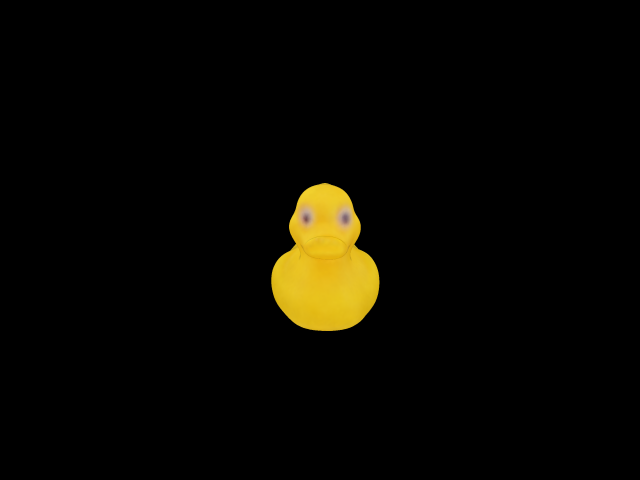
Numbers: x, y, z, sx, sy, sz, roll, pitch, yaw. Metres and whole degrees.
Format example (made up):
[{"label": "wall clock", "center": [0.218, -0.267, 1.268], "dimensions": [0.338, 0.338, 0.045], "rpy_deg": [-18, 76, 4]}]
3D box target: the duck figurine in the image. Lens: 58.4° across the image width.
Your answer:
[{"label": "duck figurine", "center": [0.004, 0.001, 0.400], "dimensions": [0.077, 0.086, 0.104], "rpy_deg": [0, 25, 0]}]
